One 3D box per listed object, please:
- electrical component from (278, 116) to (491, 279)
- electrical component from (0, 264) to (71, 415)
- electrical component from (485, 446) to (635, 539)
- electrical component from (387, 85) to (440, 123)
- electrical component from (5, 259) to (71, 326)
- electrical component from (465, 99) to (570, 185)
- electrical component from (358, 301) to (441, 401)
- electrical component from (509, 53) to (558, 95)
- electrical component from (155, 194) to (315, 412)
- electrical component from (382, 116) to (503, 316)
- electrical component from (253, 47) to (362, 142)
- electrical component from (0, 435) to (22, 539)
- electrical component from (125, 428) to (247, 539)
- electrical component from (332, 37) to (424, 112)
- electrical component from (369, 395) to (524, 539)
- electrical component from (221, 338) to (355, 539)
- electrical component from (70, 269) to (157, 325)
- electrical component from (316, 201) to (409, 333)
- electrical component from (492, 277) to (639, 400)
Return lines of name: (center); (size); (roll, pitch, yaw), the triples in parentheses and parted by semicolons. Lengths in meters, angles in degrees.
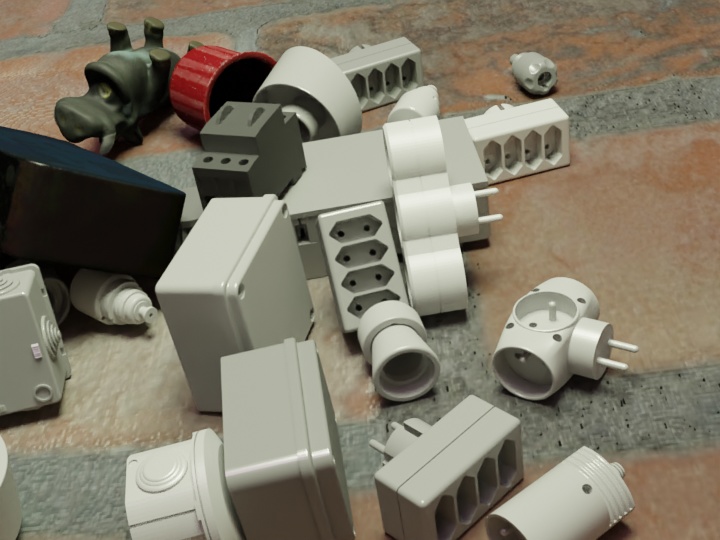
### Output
electrical component: (0.001, -0.055, 0.848); (0.186, 0.060, 0.105); (-10, 35, 0)
electrical component: (-0.251, 0.052, 0.725); (0.100, 0.099, 0.048); (-13, 23, -5)
electrical component: (0.112, 0.128, 0.580); (0.081, 0.043, 0.043); (-29, 40, -25)
electrical component: (0.053, -0.145, 0.979); (0.040, 0.040, 0.078); (6, 38, 21)
electrical component: (-0.252, 0.020, 0.816); (0.055, 0.048, 0.066); (17, 42, 43)
electrical component: (0.126, -0.117, 0.916); (0.083, 0.047, 0.075); (-14, 36, -7)
electrical component: (0.024, 0.052, 0.706); (0.045, 0.045, 0.055); (-13, 35, -5)
electrical component: (0.161, -0.191, 1.023); (0.035, 0.035, 0.061); (-18, 33, -12)
electrical component: (-0.080, 0.022, 0.717); (0.056, 0.108, 0.108); (0, 36, 18)
electrical component: (0.063, -0.041, 0.760); (0.074, 0.138, 0.052); (-9, -1, 0)
electrical component: (-0.045, -0.141, 0.948); (0.099, 0.099, 0.064); (11, 47, 27)
electrical component: (-0.252, 0.144, 0.627); (0.108, 0.060, 0.108); (-4, 37, 3)
electrical component: (-0.094, 0.132, 0.594); (0.051, 0.080, 0.080); (-15, 35, 1)
electrical component: (0.009, -0.197, 1.055); (0.083, 0.047, 0.075); (-19, 38, -15)
electrical component: (0.039, 0.110, 0.620); (0.083, 0.047, 0.076); (-34, 42, -31)
electrical component: (-0.043, 0.102, 0.623); (0.057, 0.078, 0.113); (-13, 35, 0)
electrical component: (-0.181, 0.022, 0.800); (0.078, 0.040, 0.040); (20, 45, 35)
electrical component: (0.000, 0.000, 0.768); (0.047, 0.083, 0.076); (-13, -3, -6)
electrical component: (0.136, 0.047, 0.687); (0.079, 0.044, 0.077); (14, 41, 29)
